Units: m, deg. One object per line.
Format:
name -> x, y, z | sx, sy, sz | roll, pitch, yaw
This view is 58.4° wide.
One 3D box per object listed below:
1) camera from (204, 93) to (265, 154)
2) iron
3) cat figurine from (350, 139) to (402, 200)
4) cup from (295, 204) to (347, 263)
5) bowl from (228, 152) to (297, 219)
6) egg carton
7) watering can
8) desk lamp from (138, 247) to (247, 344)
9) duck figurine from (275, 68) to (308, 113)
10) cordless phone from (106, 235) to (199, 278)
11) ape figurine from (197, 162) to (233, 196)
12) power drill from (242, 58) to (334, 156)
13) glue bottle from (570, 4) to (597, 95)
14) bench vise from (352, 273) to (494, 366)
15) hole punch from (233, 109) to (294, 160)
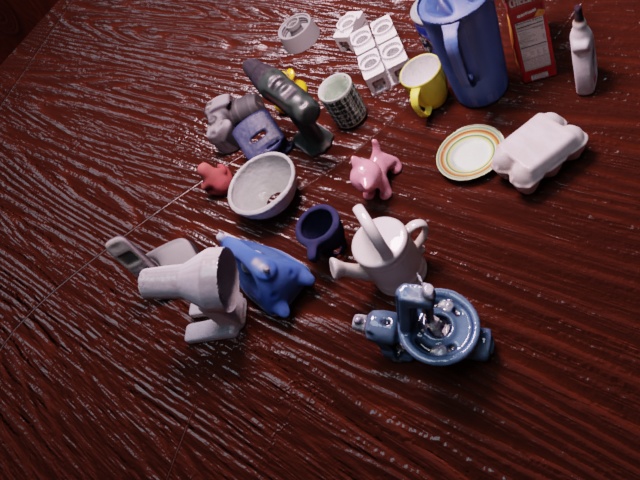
camera -> -0.212, -0.310, 1.428 | 0.136, 0.101, 0.143 | -18, 52, 20
iron -> -0.136, 0.042, 1.119 | 0.257, 0.142, 0.119 | 30, 77, 40
cat figurine -> 0.100, -0.137, 1.118 | 0.067, 0.118, 0.128 | 4, 62, 32
cup -> 0.010, 0.004, 1.091 | 0.091, 0.095, 0.118 | -6, 57, 27
bowl -> -0.114, -0.106, 1.251 | 0.167, 0.075, 0.167 | -15, 53, 21
egg carton -> 0.379, -0.154, 0.999 | 0.150, 0.070, 0.107 | -39, 48, 1
watering can -> 0.099, 0.016, 0.964 | 0.173, 0.195, 0.100 | -48, 49, -6
desk lamp -> -0.222, 0.106, 1.077 | 0.202, 0.214, 0.118 | -13, 54, 22
duck figurine -> -0.085, -0.371, 1.405 | 0.077, 0.086, 0.105 | 19, 71, 38
cordless phone -> -0.347, 0.038, 1.216 | 0.147, 0.186, 0.094 | -28, 49, 11
ape figurine -> -0.253, -0.150, 1.350 | 0.078, 0.092, 0.076 | -39, 48, 2
power drill -> -0.062, -0.286, 1.252 | 0.075, 0.209, 0.228 | -46, 48, -4
glue bottle -> 0.461, -0.341, 1.007 | 0.037, 0.174, 0.078 | -2, 59, 29
bench vise -> 0.135, 0.129, 0.849 | 0.207, 0.220, 0.121 | -17, 52, 20
hole punch -> -0.134, -0.236, 1.340 | 0.108, 0.091, 0.101 | -35, 48, 5
